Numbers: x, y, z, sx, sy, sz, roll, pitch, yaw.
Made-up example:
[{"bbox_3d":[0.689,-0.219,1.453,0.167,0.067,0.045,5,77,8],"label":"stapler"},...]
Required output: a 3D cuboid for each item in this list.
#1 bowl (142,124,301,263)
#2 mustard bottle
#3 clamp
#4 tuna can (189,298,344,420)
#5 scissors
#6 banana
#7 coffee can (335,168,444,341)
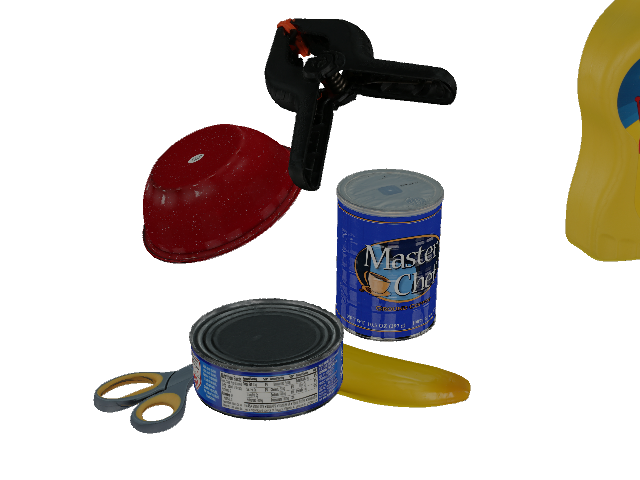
[{"bbox_3d":[-0.097,-0.053,0.940,0.162,0.055,0.162,-19,35,14],"label":"bowl"},{"bbox_3d":[0.195,-0.086,0.623,0.096,0.192,0.058,-13,29,-17],"label":"mustard bottle"},{"bbox_3d":[0.018,-0.111,0.726,0.120,0.039,0.171,-23,44,2],"label":"clamp"},{"bbox_3d":[-0.029,0.065,0.596,0.086,0.034,0.086,-1,22,0],"label":"tuna can"},{"bbox_3d":[-0.120,0.141,1.044,0.201,0.016,0.096,-12,32,-29],"label":"scissors"},{"bbox_3d":[0.018,0.089,0.814,0.198,0.037,0.069,21,38,39],"label":"banana"},{"bbox_3d":[0.066,0.013,1.047,0.103,0.140,0.103,0,26,0],"label":"coffee can"}]
